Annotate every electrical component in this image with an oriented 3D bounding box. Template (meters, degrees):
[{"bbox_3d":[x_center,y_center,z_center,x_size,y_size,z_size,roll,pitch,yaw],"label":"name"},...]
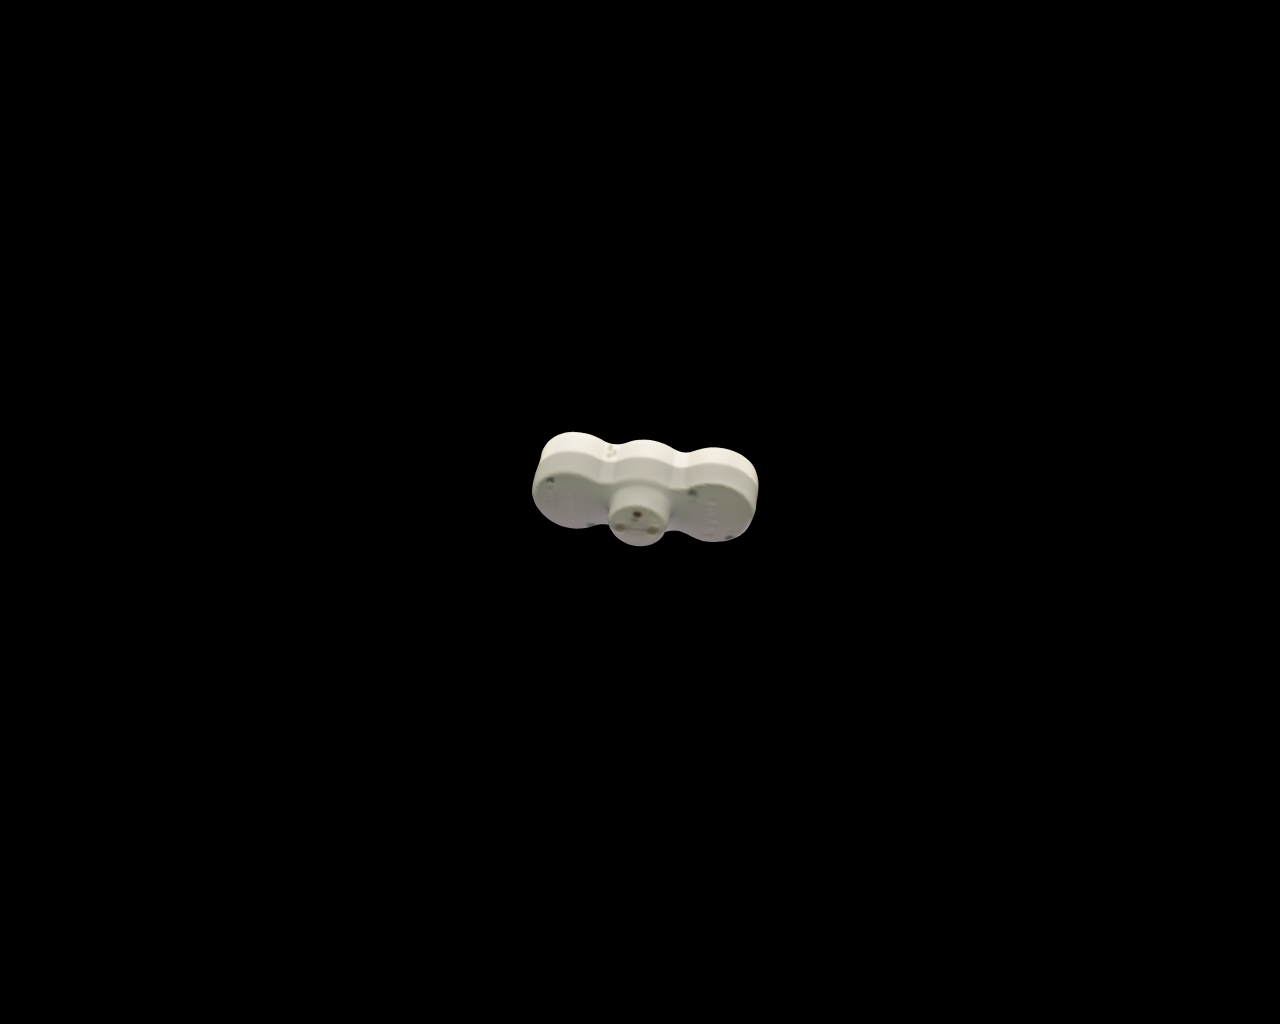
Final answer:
[{"bbox_3d":[0.001,-0.003,0.650,0.138,0.052,0.074,6,43,7],"label":"electrical component"}]
